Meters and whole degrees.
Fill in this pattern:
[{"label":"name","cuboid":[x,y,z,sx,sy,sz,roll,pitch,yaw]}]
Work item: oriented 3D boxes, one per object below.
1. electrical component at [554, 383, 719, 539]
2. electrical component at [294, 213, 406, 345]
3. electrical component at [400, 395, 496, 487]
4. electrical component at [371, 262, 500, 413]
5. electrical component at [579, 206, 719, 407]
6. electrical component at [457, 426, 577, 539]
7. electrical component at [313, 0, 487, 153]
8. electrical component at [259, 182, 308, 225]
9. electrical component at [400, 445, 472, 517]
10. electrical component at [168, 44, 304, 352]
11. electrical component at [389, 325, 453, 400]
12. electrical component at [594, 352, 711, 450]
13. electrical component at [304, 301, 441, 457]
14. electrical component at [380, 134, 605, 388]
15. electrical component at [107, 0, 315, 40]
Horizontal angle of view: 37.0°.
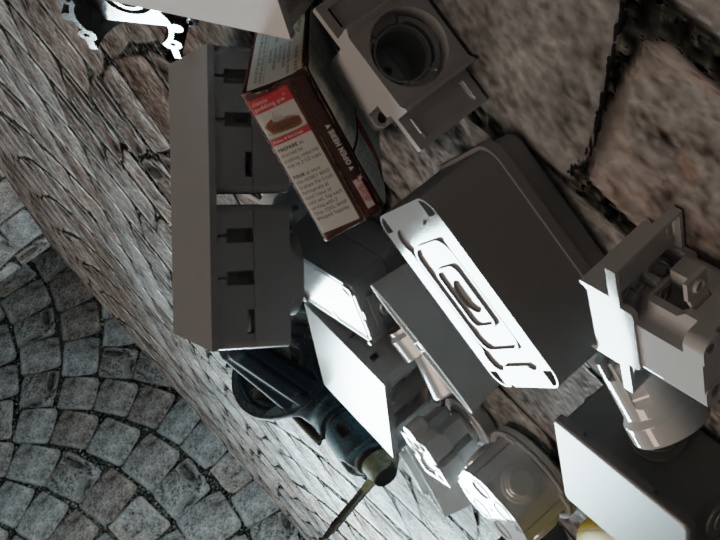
[{"label":"electrical component","cuboid":[0.154,0.111,0.567,0.100,0.048,0.099,39,160,37]},{"label":"electrical component","cuboid":[0.000,0.000,0.738,0.096,0.061,0.061,31,154,38]},{"label":"electrical component","cuboid":[0.070,0.126,0.819,0.066,0.055,0.048,59,163,-24]},{"label":"electrical component","cuboid":[0.052,0.036,0.657,0.099,0.064,0.099,46,163,19]},{"label":"electrical component","cuboid":[0.131,0.020,0.444,0.064,0.042,0.081,36,158,40]},{"label":"electrical component","cuboid":[0.113,0.156,0.775,0.080,0.051,0.080,46,163,18]},{"label":"electrical component","cuboid":[0.016,-0.097,0.507,0.081,0.042,0.064,53,166,-4]},{"label":"electrical component","cuboid":[-0.052,-0.040,0.815,0.079,0.043,0.077,45,163,23]},{"label":"electrical component","cuboid":[0.071,0.159,0.917,0.099,0.064,0.099,59,175,9]},{"label":"electrical component","cuboid":[-0.083,-0.047,0.709,0.105,0.060,0.186,-172,81,-67]},{"label":"electrical component","cuboid":[0.052,0.054,0.730,0.055,0.045,0.045,53,164,-2]},{"label":"electrical component","cuboid":[0.137,0.055,0.510,0.046,0.040,0.040,59,163,-7]},{"label":"electrical component","cuboid":[0.016,0.070,0.832,0.089,0.062,0.150,44,163,24]},{"label":"electrical component","cuboid":[0.072,-0.003,0.528,0.113,0.057,0.078,53,164,-5]},{"label":"electrical component","cuboid":[-0.108,-0.188,0.524,0.186,0.060,0.105,18,149,27]}]
